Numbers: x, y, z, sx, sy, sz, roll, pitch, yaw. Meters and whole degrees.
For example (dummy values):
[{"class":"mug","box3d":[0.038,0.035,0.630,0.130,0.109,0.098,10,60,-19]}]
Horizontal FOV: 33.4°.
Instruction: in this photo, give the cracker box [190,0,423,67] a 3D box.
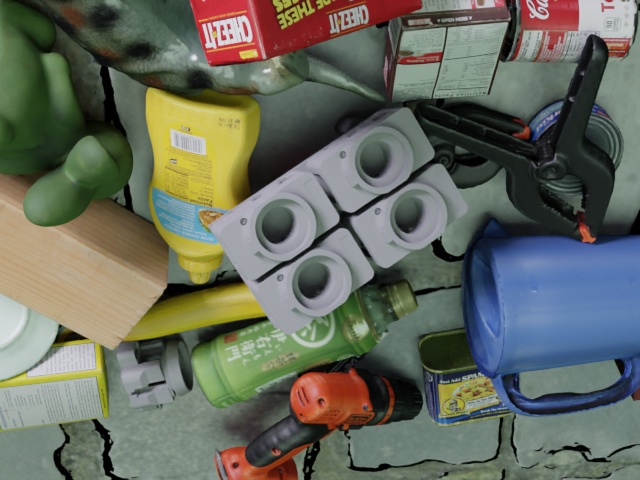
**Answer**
[{"class":"cracker box","box3d":[-0.026,-0.242,0.727,0.163,0.072,0.214,-26,109,-38]}]

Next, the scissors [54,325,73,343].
[{"class":"scissors","box3d":[-0.289,0.097,1.037,0.202,0.016,0.096,-22,122,8]}]

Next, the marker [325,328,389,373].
[{"class":"marker","box3d":[0.024,0.127,1.089,0.020,0.020,0.121,32,114,-24]}]

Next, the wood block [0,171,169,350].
[{"class":"wood block","box3d":[-0.242,-0.002,0.932,0.205,0.090,0.091,32,116,-24]}]

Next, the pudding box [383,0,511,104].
[{"class":"pudding box","box3d":[0.101,-0.158,0.871,0.090,0.039,0.113,-6,157,-4]}]

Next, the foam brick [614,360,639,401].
[{"class":"foam brick","box3d":[0.331,0.116,1.082,0.051,0.078,0.053,-9,122,1]}]

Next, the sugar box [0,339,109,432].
[{"class":"sugar box","box3d":[-0.294,0.144,1.027,0.176,0.048,0.093,-4,141,-9]}]

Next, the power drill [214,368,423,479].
[{"class":"power drill","box3d":[-0.003,0.197,1.090,0.188,0.057,0.184,-43,146,26]}]

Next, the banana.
[{"class":"banana","box3d":[-0.097,0.063,1.007,0.198,0.069,0.037,-10,93,10]}]

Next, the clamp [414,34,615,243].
[{"class":"clamp","box3d":[0.202,-0.077,0.911,0.165,0.036,0.209,-25,128,28]}]

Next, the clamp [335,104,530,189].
[{"class":"clamp","box3d":[0.103,-0.066,0.958,0.171,0.039,0.120,-8,124,-1]}]

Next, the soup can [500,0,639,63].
[{"class":"soup can","box3d":[0.200,-0.180,0.877,0.102,0.068,0.068,-1,123,-7]}]

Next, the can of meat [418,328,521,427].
[{"class":"can of meat","box3d":[0.155,0.139,1.091,0.102,0.057,0.084,-9,126,0]}]

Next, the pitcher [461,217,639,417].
[{"class":"pitcher","box3d":[0.263,0.066,1.007,0.242,0.145,0.149,-3,124,-8]}]

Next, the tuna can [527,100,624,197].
[{"class":"tuna can","box3d":[0.227,-0.084,0.964,0.086,0.034,0.086,-3,124,-5]}]

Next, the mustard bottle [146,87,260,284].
[{"class":"mustard bottle","box3d":[-0.104,-0.043,0.931,0.096,0.058,0.192,16,125,16]}]
